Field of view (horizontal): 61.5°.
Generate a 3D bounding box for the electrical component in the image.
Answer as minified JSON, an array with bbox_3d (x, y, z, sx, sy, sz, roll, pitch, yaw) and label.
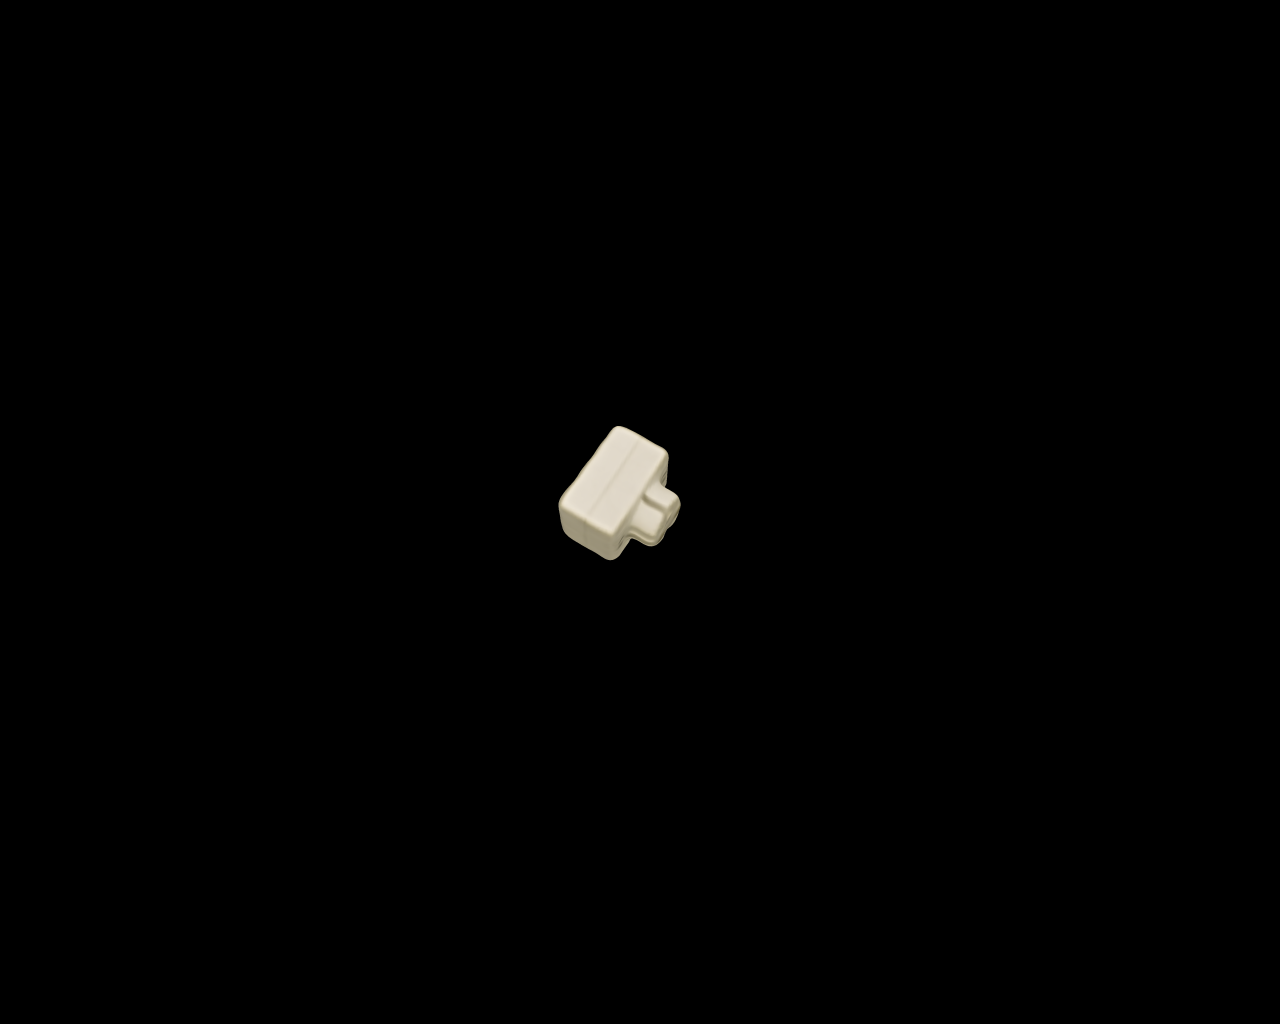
[{"bbox_3d":[0.001,-0.003,0.650,0.077,0.066,0.047,30,-19,12],"label":"electrical component"}]
